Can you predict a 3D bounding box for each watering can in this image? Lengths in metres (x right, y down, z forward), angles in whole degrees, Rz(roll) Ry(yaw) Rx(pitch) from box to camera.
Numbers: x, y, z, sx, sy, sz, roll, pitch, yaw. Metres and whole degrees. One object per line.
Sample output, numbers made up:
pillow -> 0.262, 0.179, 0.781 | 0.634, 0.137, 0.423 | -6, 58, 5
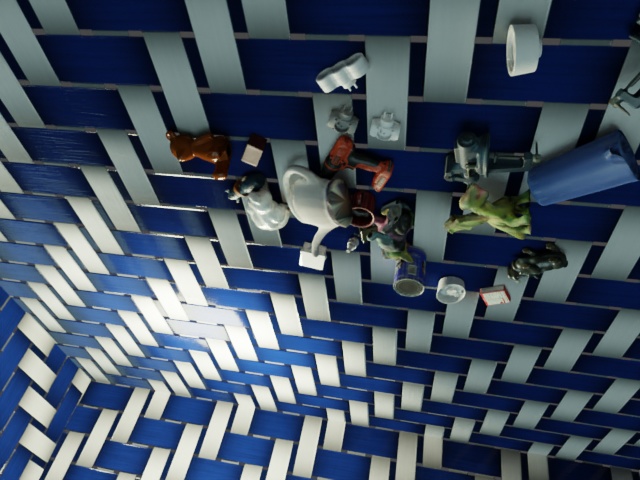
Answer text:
watering can -> 0.005, -0.079, 1.575 | 0.224, 0.341, 0.106 | 6, 39, 38

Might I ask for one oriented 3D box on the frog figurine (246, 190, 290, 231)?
frog figurine -> -0.173, -0.093, 1.644 | 0.138, 0.123, 0.159 | 24, 0, 15

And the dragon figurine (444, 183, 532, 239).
dragon figurine -> 0.474, -0.058, 1.461 | 0.242, 0.124, 0.404 | -4, -22, 17
